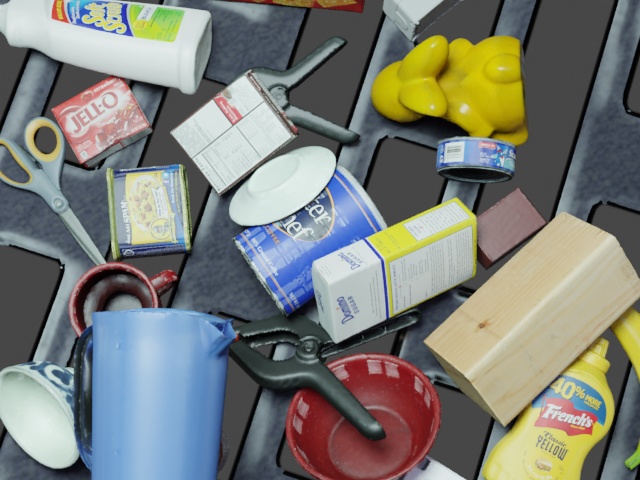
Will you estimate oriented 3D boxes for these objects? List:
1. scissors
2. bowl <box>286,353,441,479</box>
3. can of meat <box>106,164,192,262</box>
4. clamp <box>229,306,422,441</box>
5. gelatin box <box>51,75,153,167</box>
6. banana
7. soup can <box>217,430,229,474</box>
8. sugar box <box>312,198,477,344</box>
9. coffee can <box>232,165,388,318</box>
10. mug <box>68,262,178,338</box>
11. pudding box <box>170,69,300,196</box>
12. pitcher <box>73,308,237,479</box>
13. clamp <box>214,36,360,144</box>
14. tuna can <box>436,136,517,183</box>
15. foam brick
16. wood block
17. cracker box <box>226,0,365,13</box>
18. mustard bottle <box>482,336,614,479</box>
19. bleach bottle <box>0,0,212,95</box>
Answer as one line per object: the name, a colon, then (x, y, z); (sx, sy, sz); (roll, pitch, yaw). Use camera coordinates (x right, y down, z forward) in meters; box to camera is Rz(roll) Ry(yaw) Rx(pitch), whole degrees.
scissors: (-0.283, -0.059, 1.192); (0.202, 0.016, 0.096); (38, 83, 6)
bowl: (0.048, 0.197, 1.107); (0.162, 0.055, 0.162); (-7, 47, 8)
can of meat: (-0.185, -0.031, 1.167); (0.084, 0.057, 0.102); (-6, 81, -3)
clamp: (-0.006, 0.130, 1.118); (0.210, 0.036, 0.164); (3, 48, 13)
gelatin box: (-0.244, -0.134, 1.197); (0.089, 0.030, 0.073); (-29, 81, -4)
banana: (0.343, 0.142, 1.142); (0.069, 0.037, 0.198); (-10, 81, -2)
soup can: (-0.132, 0.218, 1.101); (0.068, 0.102, 0.068); (0, 80, 1)
sugar box: (0.079, 0.031, 1.110); (0.176, 0.093, 0.048); (-22, 45, -15)
coffee can: (-0.007, 0.001, 1.135); (0.140, 0.103, 0.103); (-34, 82, -5)
mug: (-0.203, 0.068, 1.137); (0.117, 0.081, 0.093); (-35, 82, -5)
pudding box: (-0.093, -0.117, 1.166); (0.114, 0.039, 0.090); (-36, 96, 16)
pitcher: (-0.161, 0.185, 1.000); (0.145, 0.149, 0.243); (4, 83, -13)
clamp: (-0.037, -0.149, 1.193); (0.171, 0.039, 0.120); (-17, 82, 6)
tuna can: (0.169, -0.086, 1.157); (0.086, 0.086, 0.034); (5, 82, 1)
foam brick: (0.198, -0.011, 1.161); (0.078, 0.053, 0.051); (-36, 82, -5)
wood block: (0.223, 0.079, 1.111); (0.206, 0.091, 0.090); (-42, 121, -6)
cracker box: (-0.047, -0.354, 1.210); (0.213, 0.072, 0.164); (6, 80, 2)
mustard bottle: (0.255, 0.188, 1.125); (0.096, 0.058, 0.191); (28, 82, 6)
bleach bottle: (-0.252, -0.226, 1.184); (0.251, 0.068, 0.102); (8, 45, 3)
